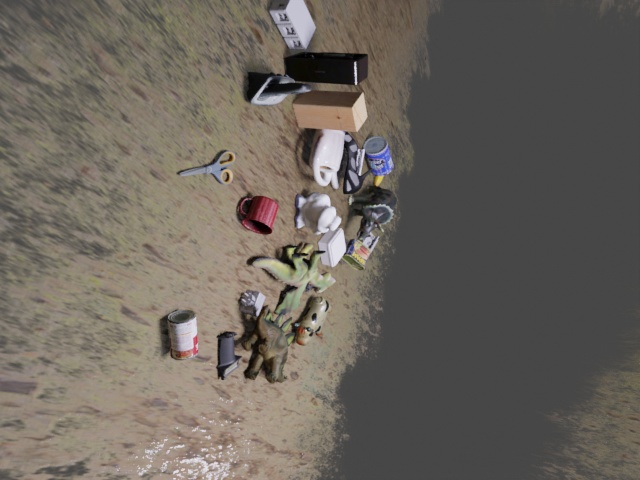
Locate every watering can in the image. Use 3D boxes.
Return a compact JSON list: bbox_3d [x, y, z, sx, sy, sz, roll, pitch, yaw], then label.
[{"bbox_3d":[0.031,-0.291,1.769,0.347,0.104,0.225,15,86,-76],"label":"watering can"}]

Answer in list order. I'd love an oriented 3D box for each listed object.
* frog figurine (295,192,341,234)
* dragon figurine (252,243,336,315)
[{"bbox_3d":[0.005,-0.086,1.705,0.122,0.160,0.138,22,79,-64],"label":"frog figurine"},{"bbox_3d":[-0.088,0.139,1.677,0.412,0.123,0.240,-9,114,-48],"label":"dragon figurine"}]
